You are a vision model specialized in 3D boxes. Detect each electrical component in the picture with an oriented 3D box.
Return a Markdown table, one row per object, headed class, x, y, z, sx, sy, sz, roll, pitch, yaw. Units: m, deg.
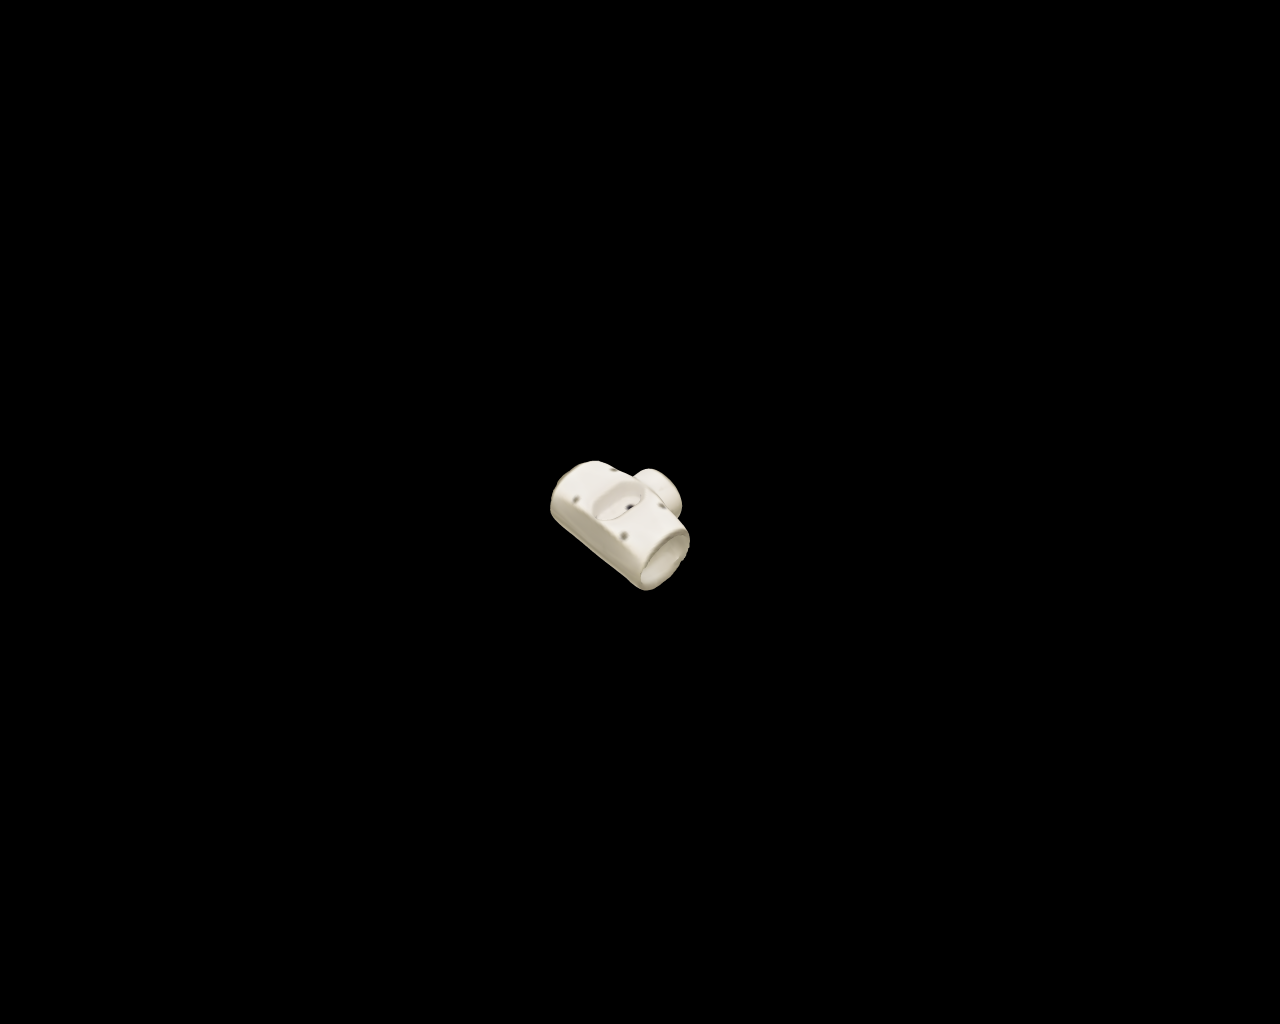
| class | x | y | z | sx | sy | sz | roll | pitch | yaw |
| --- | --- | --- | --- | --- | --- | --- | --- | --- | --- |
| electrical component | 0.001 | -0.003 | 0.650 | 0.079 | 0.043 | 0.077 | -36 | 58 | -27 |
